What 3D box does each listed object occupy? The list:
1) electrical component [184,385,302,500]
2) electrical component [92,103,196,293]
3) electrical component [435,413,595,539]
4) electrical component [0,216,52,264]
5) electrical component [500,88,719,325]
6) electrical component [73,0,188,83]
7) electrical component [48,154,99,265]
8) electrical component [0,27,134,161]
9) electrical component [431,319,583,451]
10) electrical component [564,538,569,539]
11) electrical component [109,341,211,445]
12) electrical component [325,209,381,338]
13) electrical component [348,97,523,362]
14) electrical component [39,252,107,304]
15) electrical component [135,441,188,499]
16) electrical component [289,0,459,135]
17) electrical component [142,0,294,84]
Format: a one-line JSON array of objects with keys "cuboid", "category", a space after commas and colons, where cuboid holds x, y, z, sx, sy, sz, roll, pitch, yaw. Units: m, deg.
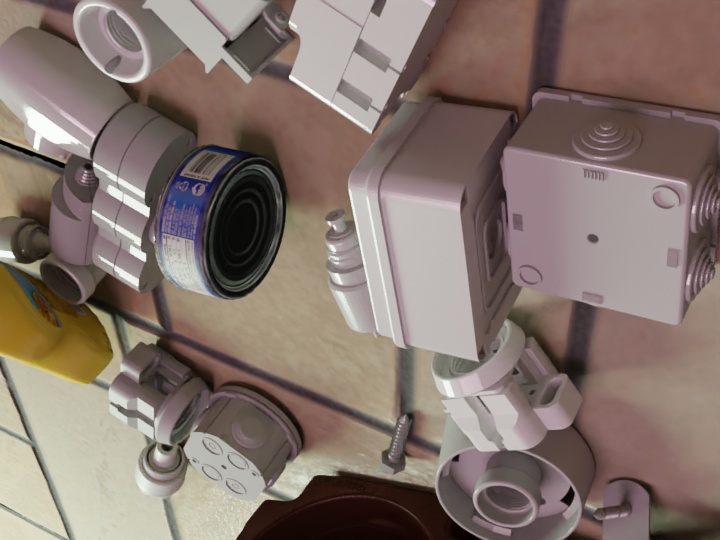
[{"cuboid": [-0.089, 0.130, 0.812, 0.080, 0.051, 0.080, 21, 139, 20], "category": "electrical component"}, {"cuboid": [-0.122, -0.033, 0.668, 0.074, 0.052, 0.138, 30, 142, 9], "category": "electrical component"}, {"cuboid": [0.095, 0.123, 0.669, 0.099, 0.064, 0.099, 11, 129, 13], "category": "electrical component"}, {"cuboid": [-0.244, -0.021, 0.793, 0.061, 0.035, 0.035, 6, 132, 30], "category": "electrical component"}, {"cuboid": [0.114, -0.028, 0.491, 0.100, 0.048, 0.099, 15, 137, 27], "category": "electrical component"}, {"cuboid": [-0.117, -0.132, 0.568, 0.055, 0.047, 0.055, 22, 140, 20], "category": "electrical component"}, {"cuboid": [-0.183, -0.043, 0.714, 0.043, 0.043, 0.081, 33, 142, 6], "category": "electrical component"}, {"cuboid": [-0.186, -0.097, 0.661, 0.077, 0.043, 0.079, 36, 142, 1], "category": "electrical component"}, {"cuboid": [0.077, 0.063, 0.608, 0.078, 0.058, 0.057, -12, 124, 45], "category": "electrical component"}, {"cuboid": [0.132, 0.196, 0.716, 0.046, 0.040, 0.040, 26, 141, 25], "category": "electrical component"}, {"cuboid": [-0.152, 0.098, 0.824, 0.057, 0.058, 0.078, 30, 142, 14], "category": "electrical component"}, {"cuboid": [0.000, 0.000, 0.617, 0.040, 0.040, 0.078, 2, 130, 37], "category": "electrical component"}, {"cuboid": [0.042, -0.020, 0.533, 0.057, 0.078, 0.113, 12, 136, 25], "category": "electrical component"}, {"cuboid": [-0.197, -0.005, 0.761, 0.040, 0.046, 0.040, 21, 139, 20], "category": "electrical component"}, {"cuboid": [-0.168, 0.164, 0.916, 0.043, 0.043, 0.062, 32, 140, 7], "category": "electrical component"}, {"cuboid": [0.006, -0.116, 0.484, 0.056, 0.050, 0.089, 34, 142, 4], "category": "electrical component"}, {"cuboid": [-0.065, -0.138, 0.526, 0.081, 0.042, 0.064, 45, 138, -10], "category": "electrical component"}]
